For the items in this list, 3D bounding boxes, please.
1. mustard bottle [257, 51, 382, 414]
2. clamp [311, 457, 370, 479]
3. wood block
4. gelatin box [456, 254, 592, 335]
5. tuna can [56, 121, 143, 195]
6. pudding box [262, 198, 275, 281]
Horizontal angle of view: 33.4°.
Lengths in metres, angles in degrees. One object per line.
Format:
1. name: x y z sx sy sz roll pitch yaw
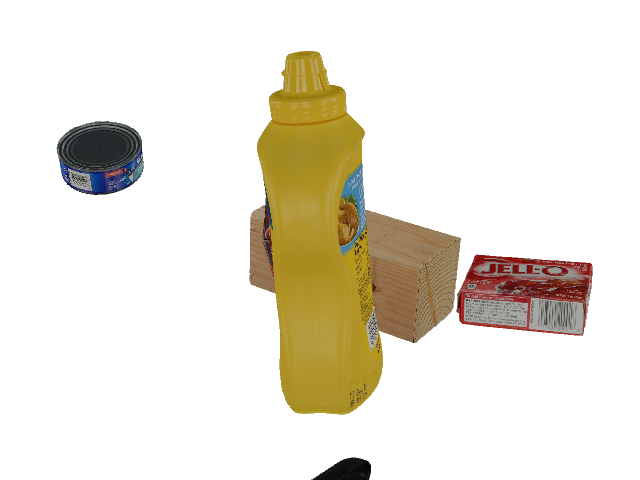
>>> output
1. mustard bottle: 0.000 -0.008 0.589 0.058 0.192 0.096 0 20 12
2. clamp: -0.051 0.194 0.635 0.210 0.036 0.164 -4 28 1
3. wood block: 0.033 0.023 1.134 0.206 0.091 0.090 18 30 29
4. gelatin box: 0.149 0.037 0.772 0.089 0.030 0.073 5 21 17
5. tuna can: -0.225 -0.085 1.094 0.086 0.034 0.086 1 41 -1
6. pudding box: -0.022 -0.013 0.908 0.039 0.113 0.090 -2 -41 8
